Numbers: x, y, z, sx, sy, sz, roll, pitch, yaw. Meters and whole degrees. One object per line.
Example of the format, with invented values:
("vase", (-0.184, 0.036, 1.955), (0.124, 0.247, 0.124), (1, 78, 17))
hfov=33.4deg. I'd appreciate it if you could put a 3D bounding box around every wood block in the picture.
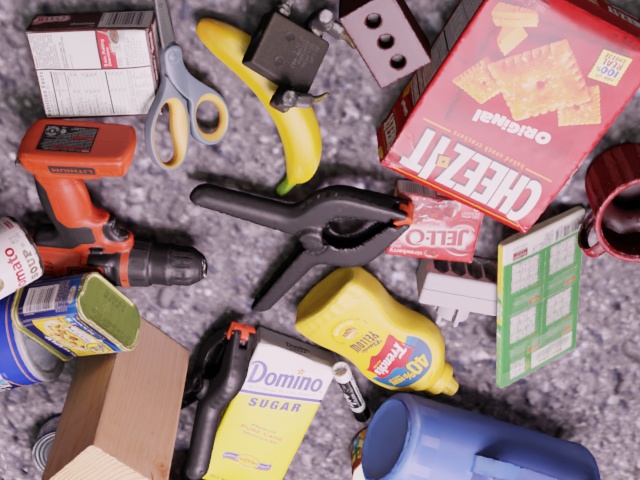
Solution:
("wood block", (-0.204, 0.179, 1.083), (0.090, 0.206, 0.090), (39, 116, -23))

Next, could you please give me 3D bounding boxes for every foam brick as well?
("foam brick", (0.057, -0.183, 0.933), (0.053, 0.051, 0.078), (-27, 119, 17))

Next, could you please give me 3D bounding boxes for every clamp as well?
("clamp", (-0.116, 0.166, 1.133), (0.039, 0.120, 0.172), (9, 126, -40))
("clamp", (-0.007, 0.001, 1.049), (0.210, 0.036, 0.164), (-6, 130, 15))

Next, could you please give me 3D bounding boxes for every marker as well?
("marker", (0.035, 0.168, 1.160), (0.020, 0.020, 0.121), (-12, 145, 8))

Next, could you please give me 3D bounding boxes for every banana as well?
("banana", (-0.045, -0.123, 0.983), (0.070, 0.037, 0.197), (-18, 121, 12))

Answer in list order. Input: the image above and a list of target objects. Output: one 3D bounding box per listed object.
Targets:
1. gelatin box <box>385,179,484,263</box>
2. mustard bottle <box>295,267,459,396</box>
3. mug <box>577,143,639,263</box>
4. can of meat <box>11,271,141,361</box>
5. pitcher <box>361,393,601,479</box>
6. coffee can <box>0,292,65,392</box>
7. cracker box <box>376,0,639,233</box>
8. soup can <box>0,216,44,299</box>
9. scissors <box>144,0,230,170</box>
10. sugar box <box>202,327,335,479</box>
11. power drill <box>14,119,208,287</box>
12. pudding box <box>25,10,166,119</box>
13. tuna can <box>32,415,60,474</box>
("gelatin box", (0.114, -0.017, 1.053), (0.089, 0.030, 0.073), (7, 123, -3))
("mustard bottle", (0.073, 0.108, 1.119), (0.191, 0.058, 0.096), (37, 123, -21))
("mug", (0.290, -0.031, 1.010), (0.093, 0.081, 0.117), (32, 118, -19))
("can of meat", (-0.238, 0.075, 1.054), (0.084, 0.057, 0.102), (-8, 145, 26))
("pitcher", (0.175, 0.248, 1.141), (0.242, 0.145, 0.149), (22, 121, -22))
("coffee can", (-0.349, 0.110, 1.102), (0.140, 0.103, 0.103), (-14, 122, 10))
("cracker box", (0.173, -0.129, 0.955), (0.164, 0.072, 0.214), (24, 121, -14))
("soup can", (-0.319, 0.029, 0.996), (0.102, 0.069, 0.068), (-32, 128, -29))
("scissors", (-0.118, -0.160, 0.955), (0.096, 0.016, 0.202), (-11, 119, -39))
("sugar box", (-0.059, 0.190, 1.160), (0.093, 0.048, 0.176), (21, 108, -13))
("power drill", (-0.203, -0.025, 1.015), (0.184, 0.057, 0.188), (4, 136, 3))
("pudding box", (-0.200, -0.157, 0.963), (0.113, 0.039, 0.090), (-1, 126, 5))
("tuna can", (-0.285, 0.241, 1.228), (0.086, 0.033, 0.086), (1, 123, 1))
